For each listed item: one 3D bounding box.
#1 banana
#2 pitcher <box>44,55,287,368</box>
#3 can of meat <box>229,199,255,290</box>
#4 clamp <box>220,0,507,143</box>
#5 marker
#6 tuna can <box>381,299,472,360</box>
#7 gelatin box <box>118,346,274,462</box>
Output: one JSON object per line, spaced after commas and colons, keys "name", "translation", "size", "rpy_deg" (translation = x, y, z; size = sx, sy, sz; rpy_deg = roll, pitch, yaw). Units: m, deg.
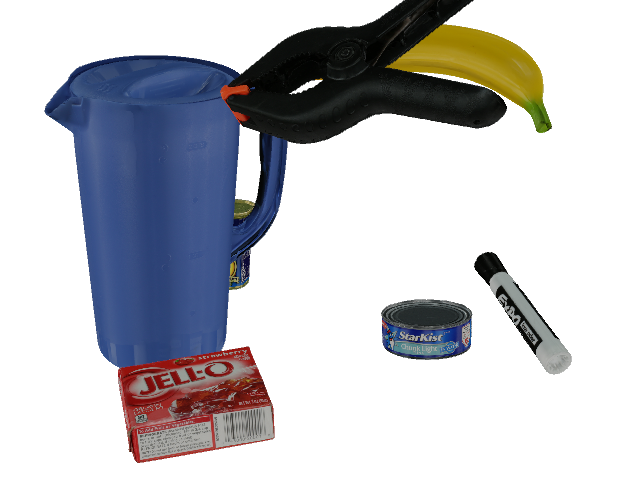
{"name": "banana", "translation": [0.084, -0.135, 0.806], "size": [0.198, 0.069, 0.037], "rpy_deg": [14, -35, 15]}
{"name": "pitcher", "translation": [-0.119, -0.020, 0.857], "size": [0.149, 0.243, 0.144], "rpy_deg": [11, 27, 18]}
{"name": "can of meat", "translation": [-0.120, 0.001, 1.088], "size": [0.102, 0.084, 0.057], "rpy_deg": [7, 17, 12]}
{"name": "clamp", "translation": [0.027, -0.091, 0.613], "size": [0.172, 0.120, 0.039], "rpy_deg": [-21, -46, 14]}
{"name": "marker", "translation": [0.135, 0.046, 0.728], "size": [0.020, 0.020, 0.121], "rpy_deg": [0, 33, -19]}
{"name": "tuna can", "translation": [0.101, 0.084, 1.012], "size": [0.086, 0.034, 0.086], "rpy_deg": [-2, 14, 0]}
{"name": "gelatin box", "translation": [-0.080, 0.101, 0.672], "size": [0.089, 0.030, 0.073], "rpy_deg": [-8, 25, -12]}
